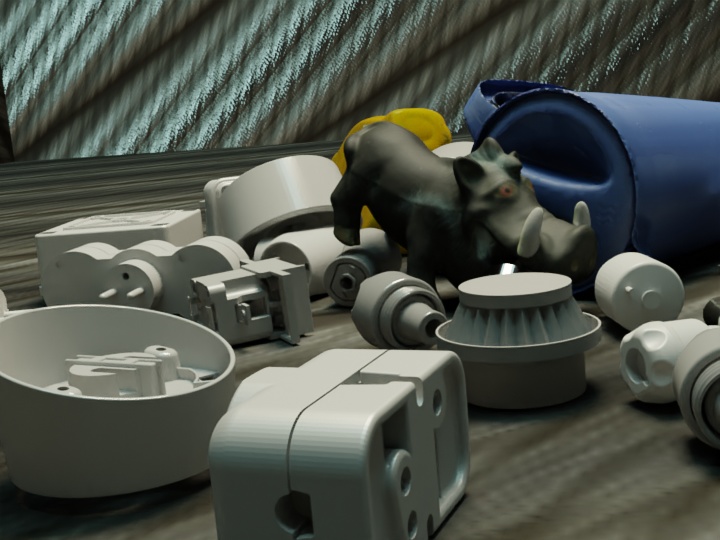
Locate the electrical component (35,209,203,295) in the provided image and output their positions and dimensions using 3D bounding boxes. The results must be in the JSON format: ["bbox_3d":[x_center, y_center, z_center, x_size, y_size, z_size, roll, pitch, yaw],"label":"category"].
[{"bbox_3d":[-0.188,-0.013,0.862,0.109,0.056,0.108,-4,10,6],"label":"electrical component"}]

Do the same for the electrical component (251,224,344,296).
[{"bbox_3d":[-0.051,-0.006,0.790,0.079,0.043,0.077,0,11,27],"label":"electrical component"}]

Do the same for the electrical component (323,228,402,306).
[{"bbox_3d":[0.000,0.000,0.739,0.044,0.044,0.065,-2,15,17],"label":"electrical component"}]

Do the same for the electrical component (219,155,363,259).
[{"bbox_3d":[-0.058,-0.048,0.841,0.108,0.060,0.108,-17,-21,-7],"label":"electrical component"}]

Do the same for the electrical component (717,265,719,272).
[{"bbox_3d":[0.313,-0.022,0.644,0.105,0.060,0.186,-8,10,-14],"label":"electrical component"}]

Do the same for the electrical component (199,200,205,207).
[{"bbox_3d":[-0.082,-0.056,1.030,0.121,0.063,0.079,2,12,36],"label":"electrical component"}]

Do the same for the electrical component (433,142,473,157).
[{"bbox_3d":[0.077,-0.046,0.807,0.099,0.099,0.064,1,18,29],"label":"electrical component"}]

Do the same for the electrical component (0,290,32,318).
[{"bbox_3d":[-0.238,0.032,0.656,0.076,0.047,0.083,-5,10,-2],"label":"electrical component"}]

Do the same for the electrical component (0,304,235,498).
[{"bbox_3d":[-0.099,0.050,0.432,0.099,0.064,0.099,-5,10,1],"label":"electrical component"}]

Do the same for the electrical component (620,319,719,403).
[{"bbox_3d":[0.146,0.038,0.466,0.061,0.035,0.035,-5,9,-18],"label":"electrical component"}]

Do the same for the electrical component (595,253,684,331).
[{"bbox_3d":[0.151,0.010,0.603,0.040,0.040,0.078,-6,10,-4],"label":"electrical component"}]

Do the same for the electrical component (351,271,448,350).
[{"bbox_3d":[0.025,0.025,0.574,0.043,0.043,0.062,-9,12,-23],"label":"electrical component"}]

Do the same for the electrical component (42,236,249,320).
[{"bbox_3d":[-0.147,0.011,0.714,0.138,0.052,0.074,-3,10,12],"label":"electrical component"}]

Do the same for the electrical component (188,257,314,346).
[{"bbox_3d":[-0.068,0.020,0.652,0.064,0.042,0.081,-11,10,-23],"label":"electrical component"}]

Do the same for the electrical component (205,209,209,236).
[{"bbox_3d":[-0.112,-0.034,0.970,0.055,0.047,0.055,-5,10,1],"label":"electrical component"}]

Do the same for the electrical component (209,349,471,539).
[{"bbox_3d":[-0.006,0.061,0.352,0.059,0.053,0.095,-1,11,23],"label":"electrical component"}]

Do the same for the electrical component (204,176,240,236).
[{"bbox_3d":[-0.072,-0.045,0.923,0.113,0.078,0.057,-8,8,-18],"label":"electrical component"}]

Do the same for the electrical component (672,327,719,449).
[{"bbox_3d":[0.139,0.047,0.393,0.043,0.043,0.062,-3,12,11],"label":"electrical component"}]
